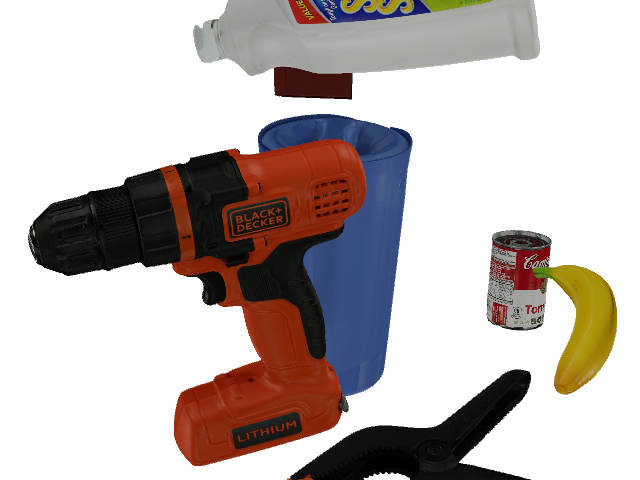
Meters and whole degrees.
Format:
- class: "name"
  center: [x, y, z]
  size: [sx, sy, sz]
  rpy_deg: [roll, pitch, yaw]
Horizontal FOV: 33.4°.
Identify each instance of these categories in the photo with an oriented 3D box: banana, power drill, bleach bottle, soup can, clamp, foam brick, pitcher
- class: "banana"
  center: [0.244, 0.074, 0.997]
  size: [0.070, 0.037, 0.197]
  rpy_deg: [-26, 23, 19]
- class: "power drill"
  center: [-0.059, 0.040, 0.612]
  size: [0.184, 0.188, 0.057]
  rpy_deg: [-12, 34, -12]
- class: "bleach bottle"
  center: [0.029, -0.163, 0.790]
  size: [0.251, 0.102, 0.068]
  rpy_deg: [-9, -29, 12]
- class: "soup can"
  center: [0.230, 0.046, 1.244]
  size: [0.068, 0.102, 0.068]
  rpy_deg: [1, 17, -1]
- class: "clamp"
  center: [0.079, 0.149, 0.723]
  size: [0.210, 0.036, 0.164]
  rpy_deg: [-6, 28, -4]
- class: "foam brick"
  center: [-0.008, -0.180, 1.157]
  size: [0.078, 0.051, 0.053]
  rpy_deg: [0, 11, -15]
- class: "pitcher"
  center: [0.003, 0.018, 0.955]
  size: [0.149, 0.243, 0.145]
  rpy_deg: [-4, 24, -12]
